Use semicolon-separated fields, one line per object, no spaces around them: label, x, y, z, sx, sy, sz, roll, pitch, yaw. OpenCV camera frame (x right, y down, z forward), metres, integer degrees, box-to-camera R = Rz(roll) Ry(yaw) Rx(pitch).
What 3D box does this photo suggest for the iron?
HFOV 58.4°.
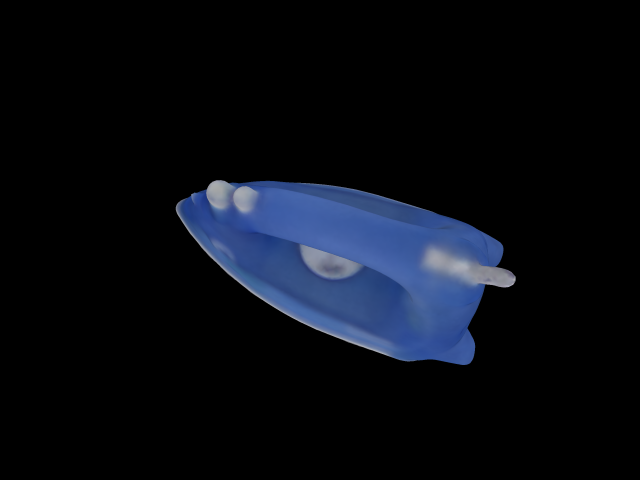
iron;0.004;0.001;0.400;0.258;0.141;0.119;18;79;4
